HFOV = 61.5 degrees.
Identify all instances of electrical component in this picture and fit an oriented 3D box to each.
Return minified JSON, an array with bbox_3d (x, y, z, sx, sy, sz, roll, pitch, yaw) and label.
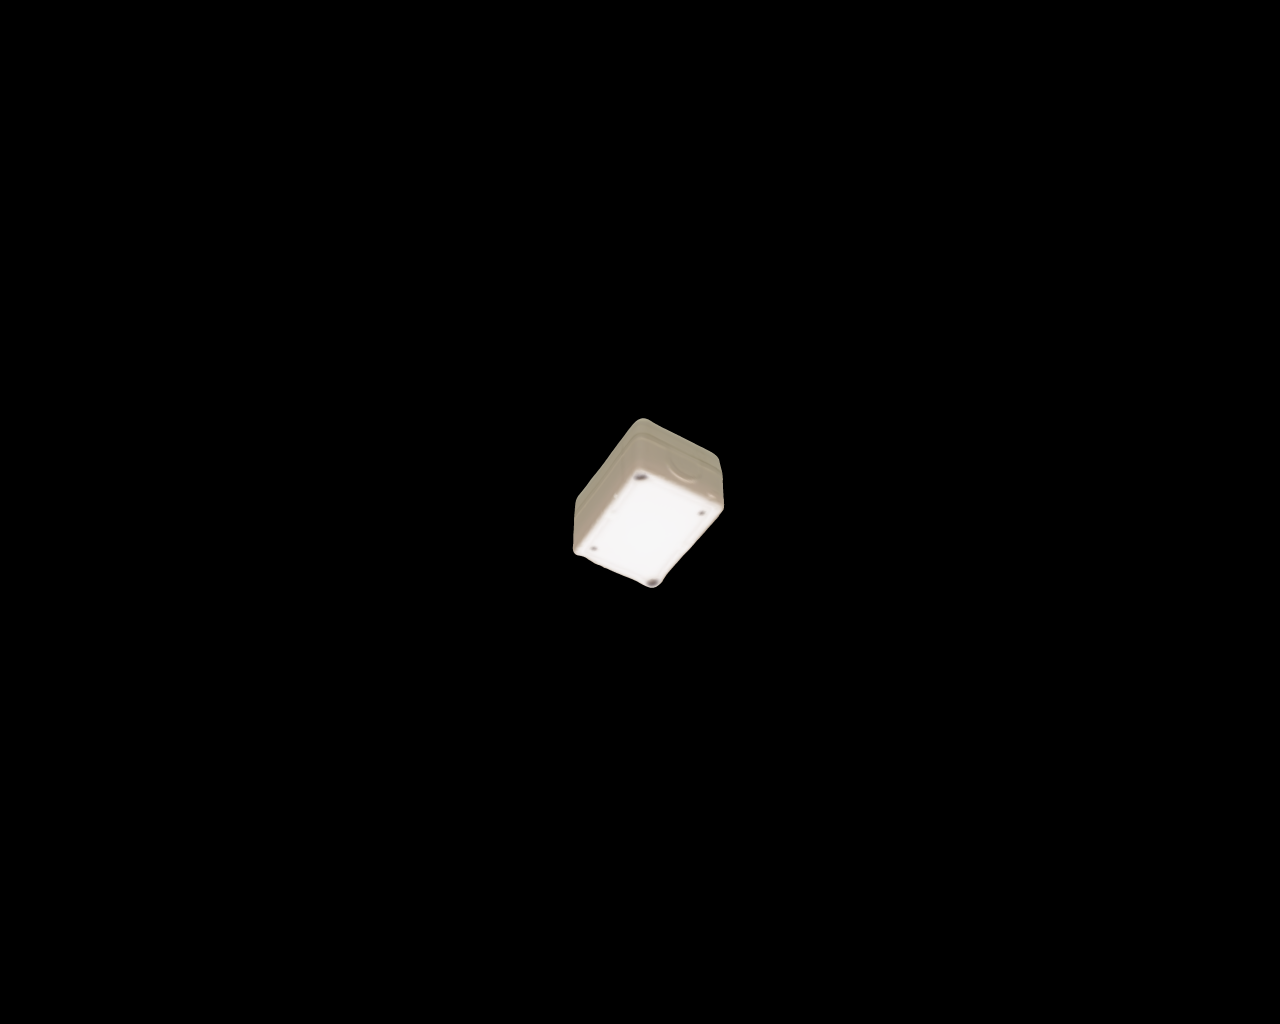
[{"bbox_3d":[0.001,-0.003,0.650,0.062,0.061,0.096,25,-54,-20],"label":"electrical component"}]
